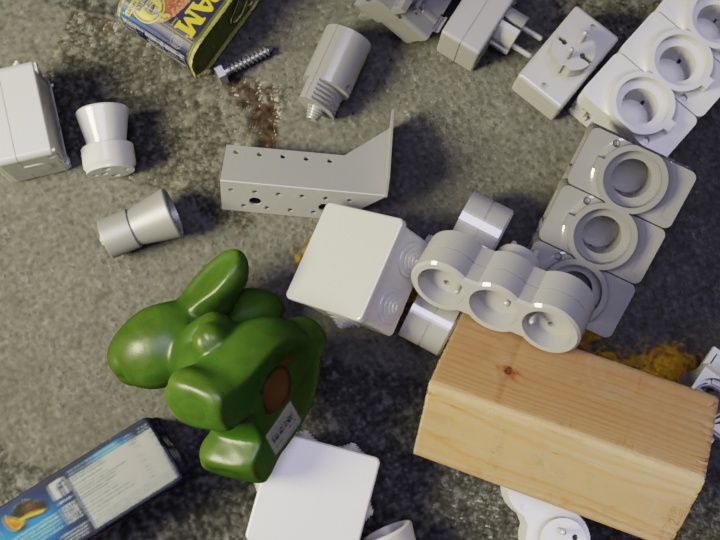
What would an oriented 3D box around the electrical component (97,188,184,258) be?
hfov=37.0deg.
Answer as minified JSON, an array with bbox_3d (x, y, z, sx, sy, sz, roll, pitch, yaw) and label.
[{"bbox_3d":[-0.187,-0.037,0.905,0.065,0.044,0.044,-22,83,0],"label":"electrical component"}]

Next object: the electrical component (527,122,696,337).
[{"bbox_3d":[0.195,-0.033,0.876,0.089,0.061,0.150,26,105,2],"label":"electrical component"}]

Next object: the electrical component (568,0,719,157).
[{"bbox_3d":[0.267,-0.170,0.926,0.089,0.061,0.150,42,83,5],"label":"electrical component"}]

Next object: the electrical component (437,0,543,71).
[{"bbox_3d":[0.122,-0.212,0.936,0.076,0.047,0.083,32,82,3],"label":"electrical component"}]

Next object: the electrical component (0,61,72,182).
[{"bbox_3d":[-0.289,-0.129,0.904,0.061,0.061,0.096,-14,82,-4],"label":"electrical component"}]

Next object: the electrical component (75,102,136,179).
[{"bbox_3d":[-0.215,-0.109,0.912,0.045,0.045,0.055,-9,82,-3],"label":"electrical component"}]

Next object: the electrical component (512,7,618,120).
[{"bbox_3d":[0.179,-0.182,0.918,0.047,0.075,0.083,39,82,4],"label":"electrical component"}]

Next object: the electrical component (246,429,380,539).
[{"bbox_3d":[-0.037,0.184,0.871,0.100,0.048,0.099,15,81,1],"label":"electrical component"}]

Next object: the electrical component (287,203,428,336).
[{"bbox_3d":[0.000,0.000,0.880,0.100,0.048,0.099,16,78,43],"label":"electrical component"}]

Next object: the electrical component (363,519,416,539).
[{"bbox_3d":[0.034,0.241,0.869,0.044,0.044,0.065,-23,87,-5],"label":"electrical component"}]

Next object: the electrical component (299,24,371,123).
[{"bbox_3d":[-0.026,-0.165,0.926,0.043,0.043,0.081,23,81,2],"label":"electrical component"}]

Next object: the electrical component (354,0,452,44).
[{"bbox_3d":[0.058,-0.262,0.930,0.063,0.079,0.121,35,81,-26],"label":"electrical component"}]

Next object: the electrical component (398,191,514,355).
[{"bbox_3d":[0.065,-0.006,0.900,0.074,0.052,0.138,28,82,5],"label":"electrical component"}]

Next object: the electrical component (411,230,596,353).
[{"bbox_3d":[0.117,0.005,0.838,0.138,0.052,0.073,22,51,14],"label":"electrical component"}]

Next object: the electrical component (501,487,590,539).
[{"bbox_3d":[0.158,0.215,0.859,0.052,0.073,0.138,-19,82,-4],"label":"electrical component"}]

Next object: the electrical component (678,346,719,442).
[{"bbox_3d":[0.281,0.108,0.883,0.042,0.064,0.081,37,83,3],"label":"electrical component"}]
